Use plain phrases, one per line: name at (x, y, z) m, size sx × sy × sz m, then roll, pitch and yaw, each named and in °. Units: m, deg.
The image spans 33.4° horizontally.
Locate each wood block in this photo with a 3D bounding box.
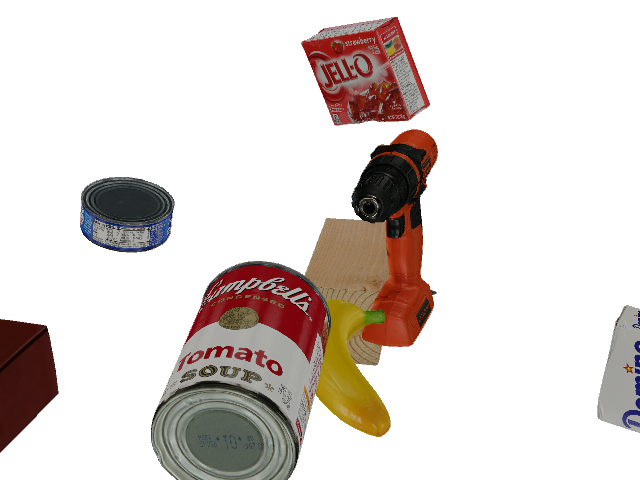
wood block at (0.035, 0.053, 1.230) m, size 0.091 × 0.090 × 0.206 m, roll 4°, pitch 23°, yaw 7°

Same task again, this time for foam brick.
foam brick at (-0.209, 0.091, 0.666) m, size 0.053 × 0.051 × 0.078 m, roll 7°, pitch 29°, yaw 21°

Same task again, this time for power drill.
power drill at (0.072, 0.002, 1.011) m, size 0.057 × 0.188 × 0.184 m, roll 8°, pitch 24°, yaw 18°

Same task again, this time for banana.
banana at (0.017, 0.086, 0.809) m, size 0.069 × 0.037 × 0.197 m, roll 2°, pitch 22°, yaw 2°

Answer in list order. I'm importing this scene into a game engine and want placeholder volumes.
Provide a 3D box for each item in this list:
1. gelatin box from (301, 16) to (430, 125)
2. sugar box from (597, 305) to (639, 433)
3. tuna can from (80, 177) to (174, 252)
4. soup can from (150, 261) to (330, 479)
gelatin box at (0.033, -0.127, 0.815) m, size 0.030 × 0.073 × 0.089 m, roll -37°, pitch 25°, yaw -32°
sugar box at (0.310, 0.121, 0.827) m, size 0.176 × 0.093 × 0.048 m, roll 14°, pitch 28°, yaw 22°
tuna can at (-0.180, -0.024, 0.993) m, size 0.086 × 0.034 × 0.086 m, roll 8°, pitch 30°, yaw -5°
soup can at (-0.036, 0.065, 0.505) m, size 0.068 × 0.068 × 0.102 m, roll 0°, pitch 30°, yaw 10°
